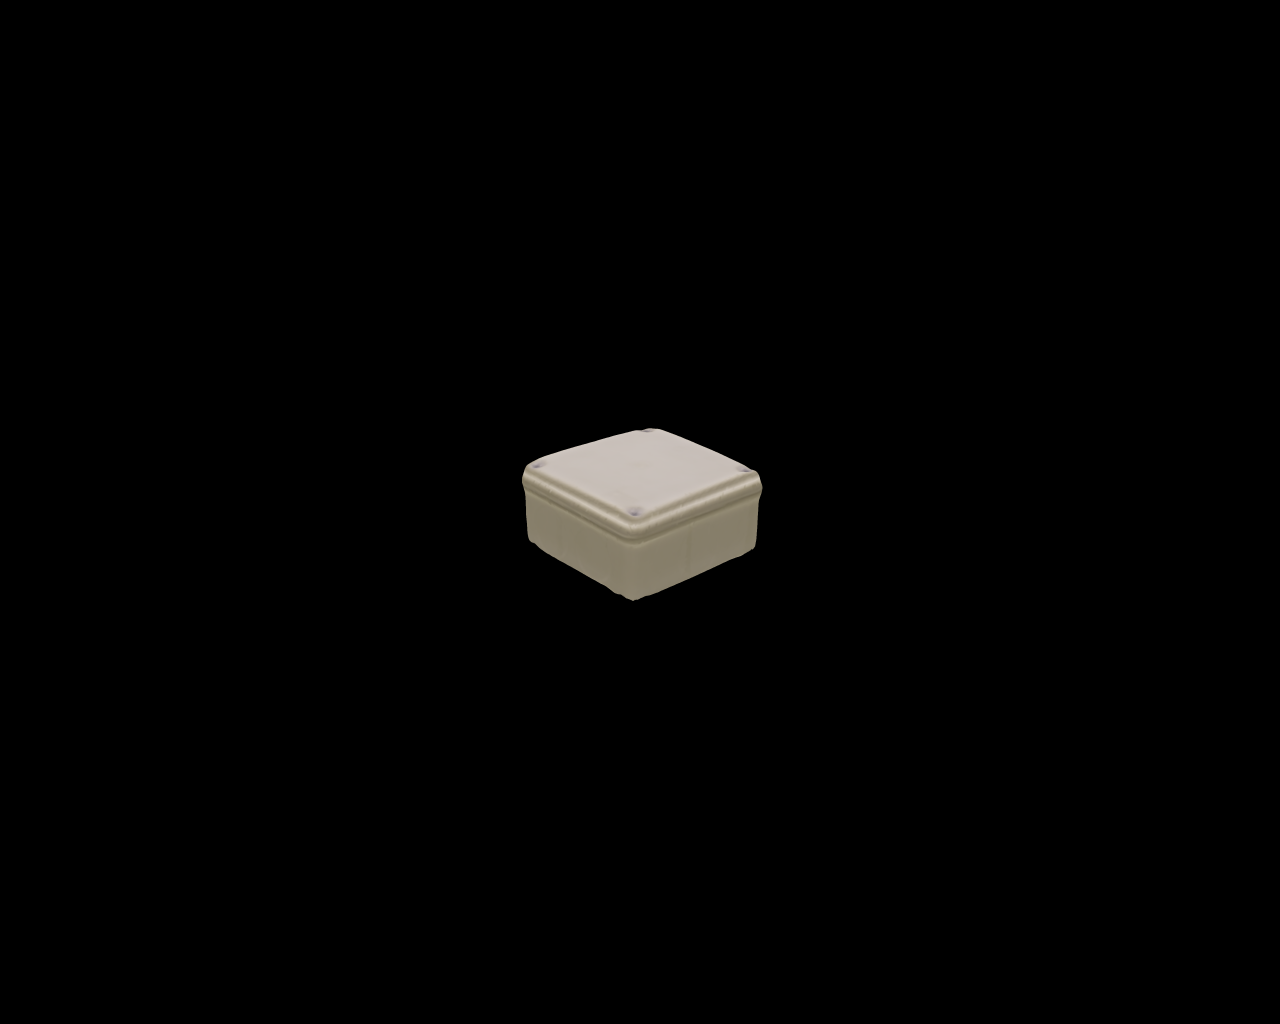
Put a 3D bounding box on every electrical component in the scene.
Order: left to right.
[{"bbox_3d":[0.001,-0.003,0.650,0.109,0.056,0.109,-20,32,-36],"label":"electrical component"}]
